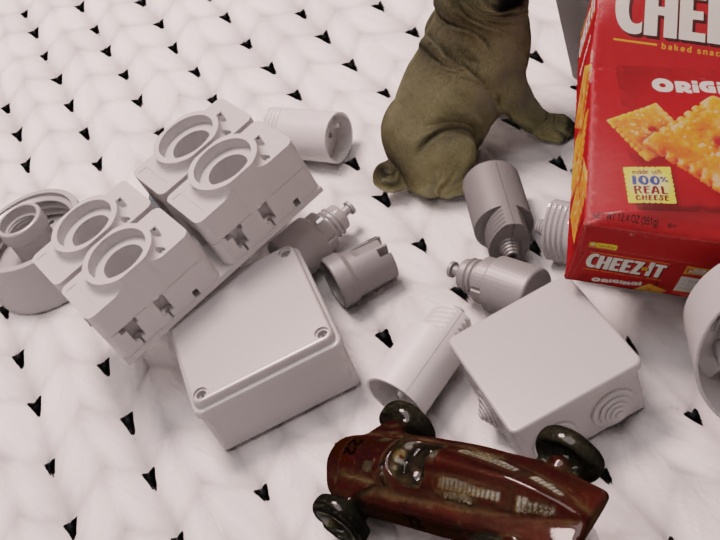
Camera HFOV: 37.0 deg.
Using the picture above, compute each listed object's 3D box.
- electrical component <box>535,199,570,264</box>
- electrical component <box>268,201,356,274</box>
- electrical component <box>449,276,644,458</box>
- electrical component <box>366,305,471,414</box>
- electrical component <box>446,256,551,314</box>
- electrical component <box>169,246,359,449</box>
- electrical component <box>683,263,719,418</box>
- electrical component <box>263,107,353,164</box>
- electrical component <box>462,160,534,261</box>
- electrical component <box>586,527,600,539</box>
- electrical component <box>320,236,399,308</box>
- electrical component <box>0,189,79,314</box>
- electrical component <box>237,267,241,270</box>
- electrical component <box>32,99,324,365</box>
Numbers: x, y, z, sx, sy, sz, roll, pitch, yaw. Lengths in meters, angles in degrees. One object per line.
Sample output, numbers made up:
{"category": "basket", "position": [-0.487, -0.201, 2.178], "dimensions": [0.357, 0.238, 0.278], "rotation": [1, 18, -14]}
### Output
{"category": "electrical component", "position": [0.158, -0.022, 0.734], "dimensions": [0.081, 0.043, 0.043], "rotation": [15, 56, 34]}
{"category": "electrical component", "position": [-0.035, -0.025, 0.825], "dimensions": [0.078, 0.040, 0.040], "rotation": [-42, 46, -17]}
{"category": "electrical component", "position": [0.116, 0.064, 0.666], "dimensions": [0.100, 0.048, 0.099], "rotation": [-29, 43, -4]}
{"category": "electrical component", "position": [0.045, 0.055, 0.711], "dimensions": [0.043, 0.043, 0.081], "rotation": [18, 58, 36]}
{"category": "electrical component", "position": [0.094, 0.010, 0.734], "dimensions": [0.078, 0.040, 0.040], "rotation": [20, 59, 37]}
{"category": "electrical component", "position": [-0.071, 0.052, 0.756], "dimensions": [0.109, 0.056, 0.108], "rotation": [-27, 43, -1]}
{"category": "electrical component", "position": [0.234, 0.038, 0.606], "dimensions": [0.099, 0.099, 0.064], "rotation": [-15, 38, 10]}
{"category": "electrical component", "position": [-0.052, -0.116, 0.919], "dimensions": [0.081, 0.043, 0.043], "rotation": [9, 53, 31]}
{"category": "electrical component", "position": [0.102, -0.037, 0.773], "dimensions": [0.043, 0.043, 0.081], "rotation": [-17, 44, 9]}
{"category": "electrical component", "position": [0.106, 0.165, 0.573], "dimensions": [0.066, 0.048, 0.055], "rotation": [-28, 35, 33]}
{"category": "electrical component", "position": [0.000, 0.000, 0.788], "dimensions": [0.046, 0.040, 0.040], "rotation": [-27, 43, -11]}
{"category": "electrical component", "position": [-0.277, -0.023, 0.918], "dimensions": [0.108, 0.060, 0.108], "rotation": [-13, 44, 13]}
{"category": "electrical component", "position": [-0.123, 0.002, 0.834], "dimensions": [0.055, 0.047, 0.055], "rotation": [-13, 45, 13]}
{"category": "electrical component", "position": [-0.135, -0.036, 0.779], "dimensions": [0.186, 0.060, 0.105], "rotation": [-43, 44, -12]}
